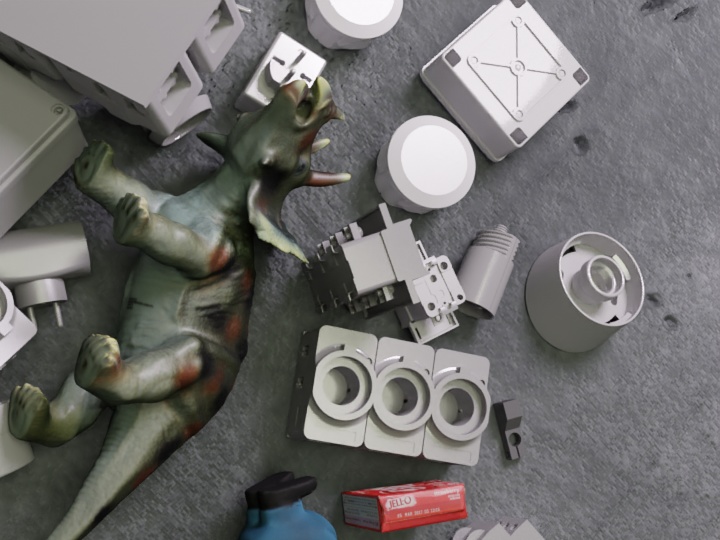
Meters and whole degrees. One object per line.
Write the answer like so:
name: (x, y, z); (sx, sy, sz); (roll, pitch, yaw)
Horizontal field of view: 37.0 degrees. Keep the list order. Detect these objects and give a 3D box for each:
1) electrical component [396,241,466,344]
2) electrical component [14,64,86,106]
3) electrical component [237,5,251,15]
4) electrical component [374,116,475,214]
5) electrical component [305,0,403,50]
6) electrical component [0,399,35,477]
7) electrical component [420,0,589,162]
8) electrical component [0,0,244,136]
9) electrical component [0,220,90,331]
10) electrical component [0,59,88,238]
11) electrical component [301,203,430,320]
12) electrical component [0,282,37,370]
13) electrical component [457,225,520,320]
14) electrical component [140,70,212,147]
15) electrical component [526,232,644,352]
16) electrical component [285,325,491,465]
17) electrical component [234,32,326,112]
electrical component: (0.054, 0.018, 0.903); (0.042, 0.064, 0.081); (-25, 90, -20)
electrical component: (-0.206, -0.187, 0.832); (0.052, 0.074, 0.138); (42, 69, -32)
electrical component: (-0.124, -0.235, 0.890); (0.077, 0.047, 0.065); (17, 76, -16)
electrical component: (0.054, -0.088, 0.927); (0.080, 0.051, 0.080); (3, 80, -19)
electrical component: (-0.008, -0.231, 0.928); (0.080, 0.051, 0.080); (3, 80, -19)
electrical component: (-0.268, 0.125, 0.776); (0.055, 0.055, 0.047); (-23, 93, -21)
electrical component: (0.130, -0.173, 0.965); (0.109, 0.056, 0.108); (-44, 97, -20)
electrical component: (-0.189, -0.183, 0.767); (0.186, 0.060, 0.105); (28, 77, 16)
electrical component: (-0.243, 0.007, 0.809); (0.077, 0.043, 0.079); (-11, 85, -21)
electrical component: (-0.278, -0.094, 0.789); (0.109, 0.056, 0.108); (34, 70, 14)
electrical component: (0.000, 0.000, 0.855); (0.063, 0.121, 0.078); (-18, 87, -19)
electrical component: (-0.331, 0.015, 0.745); (0.186, 0.060, 0.105); (46, 42, -8)
electrical component: (0.110, -0.002, 0.937); (0.043, 0.043, 0.081); (27, 73, -14)
electrical component: (-0.155, -0.136, 0.857); (0.078, 0.058, 0.057); (-38, 92, -21)
electrical component: (0.203, 0.018, 0.969); (0.099, 0.064, 0.099); (10, 64, -21)
electrical component: (0.025, 0.104, 0.879); (0.150, 0.062, 0.089); (12, 77, -17)
electrical component: (-0.061, -0.159, 0.884); (0.047, 0.077, 0.065); (31, 72, -12)
